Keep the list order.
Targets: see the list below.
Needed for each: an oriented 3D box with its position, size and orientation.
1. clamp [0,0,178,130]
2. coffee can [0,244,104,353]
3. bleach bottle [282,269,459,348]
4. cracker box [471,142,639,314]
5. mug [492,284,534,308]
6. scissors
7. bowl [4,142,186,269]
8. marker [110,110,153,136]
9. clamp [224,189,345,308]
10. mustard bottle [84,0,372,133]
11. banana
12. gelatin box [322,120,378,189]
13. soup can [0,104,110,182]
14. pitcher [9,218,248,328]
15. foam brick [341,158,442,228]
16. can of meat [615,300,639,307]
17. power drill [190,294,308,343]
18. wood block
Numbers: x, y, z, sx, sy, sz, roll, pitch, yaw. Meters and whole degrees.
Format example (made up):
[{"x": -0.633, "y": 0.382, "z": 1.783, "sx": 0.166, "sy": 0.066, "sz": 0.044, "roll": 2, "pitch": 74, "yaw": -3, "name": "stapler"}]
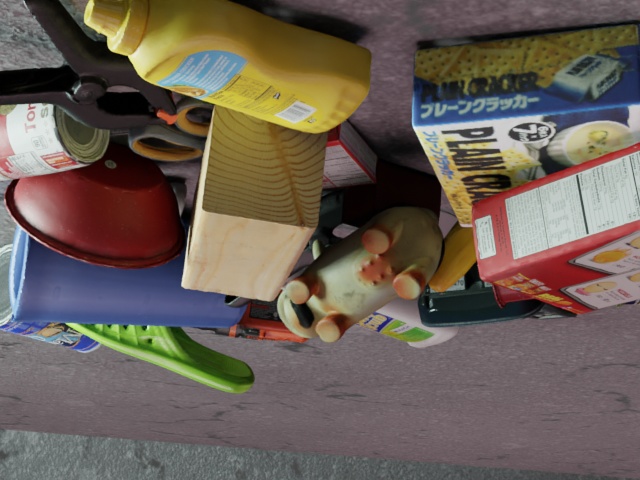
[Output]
[{"x": -0.170, "y": -0.125, "z": 0.768, "sx": 0.171, "sy": 0.039, "sz": 0.120, "roll": 6, "pitch": 148, "yaw": -38, "name": "clamp"}, {"x": -0.328, "y": 0.073, "z": 1.296, "sx": 0.103, "sy": 0.103, "sz": 0.140, "roll": -12, "pitch": 156, "yaw": 38, "name": "coffee can"}, {"x": 0.045, "y": 0.070, "z": 1.291, "sx": 0.250, "sy": 0.068, "sz": 0.103, "roll": 17, "pitch": 159, "yaw": -28, "name": "bleach bottle"}, {"x": 0.245, "y": -0.014, "z": 0.789, "sx": 0.214, "sy": 0.072, "sz": 0.163, "roll": -21, "pitch": 154, "yaw": 35, "name": "cracker box"}, {"x": 0.219, "y": 0.023, "z": 1.070, "sx": 0.082, "sy": 0.093, "sz": 0.117, "roll": -8, "pitch": 148, "yaw": 19, "name": "mug"}, {"x": -0.064, "y": -0.086, "z": 0.909, "sx": 0.201, "sy": 0.016, "sz": 0.096, "roll": 3, "pitch": 151, "yaw": -35, "name": "scissors"}, {"x": -0.186, "y": -0.042, "z": 0.925, "sx": 0.161, "sy": 0.162, "sz": 0.055, "roll": 11, "pitch": 118, "yaw": -22, "name": "bowl"}, {"x": -0.193, "y": -0.096, "z": 0.903, "sx": 0.121, "sy": 0.020, "sz": 0.020, "roll": -4, "pitch": 160, "yaw": 20, "name": "marker"}, {"x": -0.007, "y": 0.001, "z": 1.052, "sx": 0.210, "sy": 0.036, "sz": 0.165, "roll": 0, "pitch": 129, "yaw": -6, "name": "clamp"}, {"x": -0.067, "y": -0.126, "z": 0.727, "sx": 0.191, "sy": 0.058, "sz": 0.096, "roll": 14, "pitch": 163, "yaw": -29, "name": "mustard bottle"}, {"x": 0.177, "y": -0.019, "z": 0.942, "sx": 0.197, "sy": 0.070, "sz": 0.037, "roll": -21, "pitch": 157, "yaw": -5, "name": "banana"}, {"x": 0.001, "y": -0.074, "z": 0.915, "sx": 0.073, "sy": 0.030, "sz": 0.089, "roll": -6, "pitch": 157, "yaw": 24, "name": "gelatin box"}, {"x": -0.229, "y": -0.086, "z": 0.860, "sx": 0.102, "sy": 0.068, "sz": 0.068, "roll": -8, "pitch": 159, "yaw": 28, "name": "soup can"}, {"x": -0.195, "y": 0.022, "z": 1.110, "sx": 0.242, "sy": 0.145, "sz": 0.149, "roll": 6, "pitch": 174, "yaw": -21, "name": "pitcher"}, {"x": 0.066, "y": -0.036, "z": 0.985, "sx": 0.078, "sy": 0.051, "sz": 0.053, "roll": 15, "pitch": 158, "yaw": -31, "name": "foam brick"}, {"x": 0.365, "y": 0.036, "z": 1.139, "sx": 0.084, "sy": 0.057, "sz": 0.102, "roll": 0, "pitch": 162, "yaw": 3, "name": "can of meat"}, {"x": -0.093, "y": 0.093, "z": 1.368, "sx": 0.184, "sy": 0.057, "sz": 0.188, "roll": 6, "pitch": 170, "yaw": -6, "name": "power drill"}, {"x": -0.059, "y": -0.024, "z": 0.888, "sx": 0.090, "sy": 0.091, "sz": 0.206, "roll": 9, "pitch": 160, "yaw": -9, "name": "wood block"}]
